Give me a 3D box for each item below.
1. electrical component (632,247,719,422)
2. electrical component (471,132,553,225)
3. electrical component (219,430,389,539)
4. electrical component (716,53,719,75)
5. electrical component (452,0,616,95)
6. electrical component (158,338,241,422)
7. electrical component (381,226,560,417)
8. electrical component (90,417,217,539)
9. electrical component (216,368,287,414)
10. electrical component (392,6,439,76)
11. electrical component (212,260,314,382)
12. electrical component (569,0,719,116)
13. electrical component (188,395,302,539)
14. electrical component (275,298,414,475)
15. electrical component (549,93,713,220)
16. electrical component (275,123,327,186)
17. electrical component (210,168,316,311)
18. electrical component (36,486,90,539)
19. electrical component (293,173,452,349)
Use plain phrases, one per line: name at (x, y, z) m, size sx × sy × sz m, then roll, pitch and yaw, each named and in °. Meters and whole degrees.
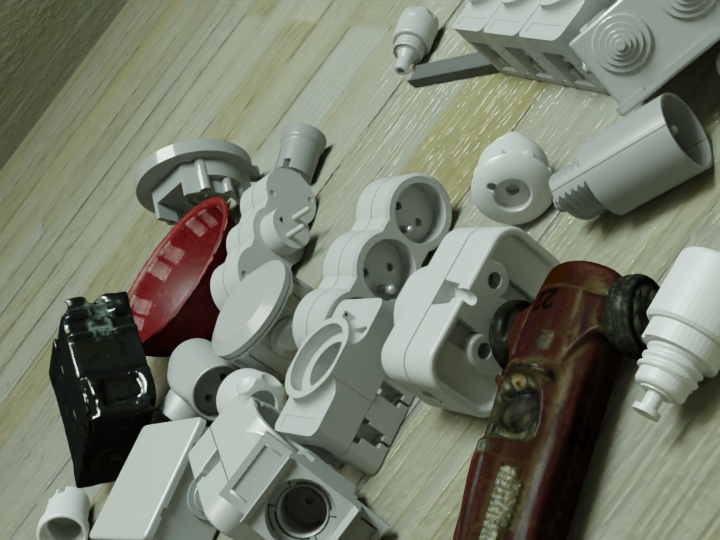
electrical component at (0.138, 0.027, 0.448) m, size 0.078 × 0.040 × 0.040 m, roll -58°, pitch 25°, yaw -9°
electrical component at (0.091, -0.060, 0.639) m, size 0.048 × 0.048 × 0.062 m, roll -38°, pitch 22°, yaw 29°
electrical component at (-0.029, 0.125, 0.571) m, size 0.042 × 0.081 × 0.064 m, roll -53°, pitch -4°, yaw 0°
electrical component at (0.196, -0.101, 0.511) m, size 0.048 × 0.048 × 0.062 m, roll -57°, pitch 18°, yaw -8°
electrical component at (0.131, -0.174, 0.696) m, size 0.089 × 0.062 × 0.150 m, roll -53°, pitch 25°, yaw 0°
electrical component at (-0.125, 0.096, 0.808) m, size 0.079 × 0.043 × 0.077 m, roll -55°, pitch 25°, yaw -4°
electrical component at (0.057, 0.026, 0.573) m, size 0.059 × 0.054 × 0.095 m, roll 2°, pitch 59°, yaw 61°
electrical component at (-0.129, 0.153, 0.734) m, size 0.100 × 0.048 × 0.099 m, roll -17°, pitch 43°, yaw 52°
electrical component at (-0.078, 0.089, 0.738) m, size 0.043 × 0.043 × 0.062 m, roll -59°, pitch 25°, yaw -12°
electrical component at (0.043, -0.189, 0.899) m, size 0.035 × 0.035 × 0.061 m, roll -18°, pitch 44°, yaw 51°
electrical component at (-0.065, 0.037, 0.771) m, size 0.080 × 0.051 × 0.080 m, roll -40°, pitch 28°, yaw 26°
electrical component at (0.161, -0.134, 0.568) m, size 0.100 × 0.048 × 0.099 m, roll -40°, pitch 2°, yaw 26°
electrical component at (-0.061, 0.120, 0.655) m, size 0.059 × 0.054 × 0.095 m, roll -51°, pitch 25°, yaw 5°
electrical component at (-0.005, 0.065, 0.627) m, size 0.050 × 0.056 × 0.089 m, roll -5°, pitch 52°, yaw 58°
electrical component at (0.134, -0.052, 0.553) m, size 0.081 × 0.043 × 0.043 m, roll -32°, pitch 32°, yaw 38°
electrical component at (-0.054, -0.099, 0.946) m, size 0.040 × 0.040 × 0.046 m, roll -22°, pitch 45°, yaw 48°
electrical component at (-0.065, -0.027, 0.854) m, size 0.074 × 0.052 × 0.138 m, roll -30°, pitch 34°, yaw 41°
electrical component at (-0.239, 0.203, 0.875) m, size 0.040 × 0.040 × 0.046 m, roll -48°, pitch 19°, yaw 11°
electrical component at (0.000, 0.000, 0.706) m, size 0.074 × 0.052 × 0.138 m, roll -1°, pitch 56°, yaw 60°
